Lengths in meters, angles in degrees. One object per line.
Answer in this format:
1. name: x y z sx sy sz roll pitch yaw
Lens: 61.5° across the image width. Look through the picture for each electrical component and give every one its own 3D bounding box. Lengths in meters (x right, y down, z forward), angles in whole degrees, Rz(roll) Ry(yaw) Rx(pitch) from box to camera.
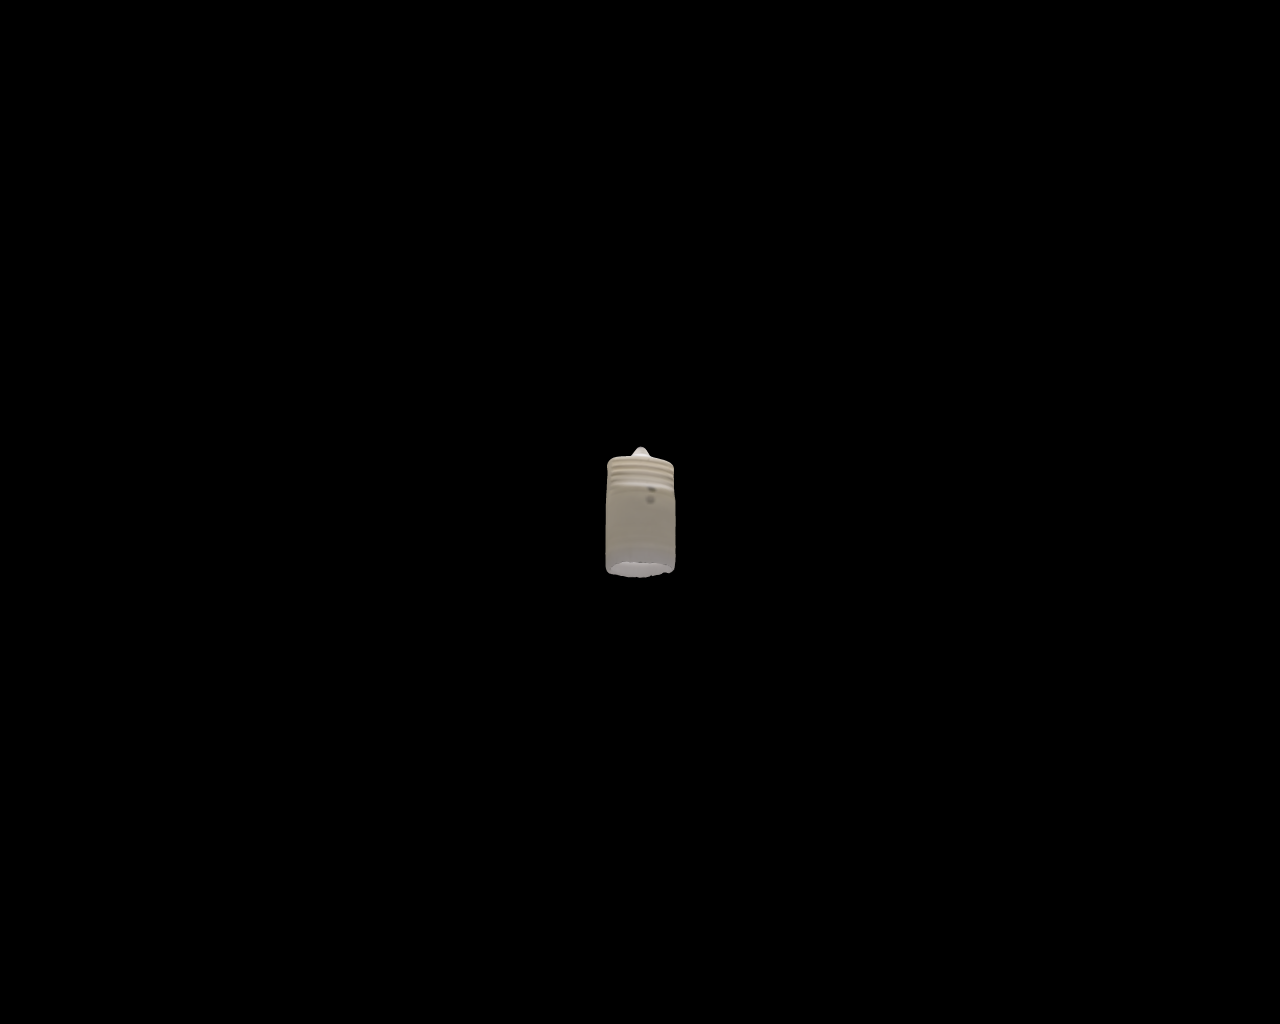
1. electrical component: 0.001 -0.003 0.650 0.043 0.081 0.043 0 -16 0
